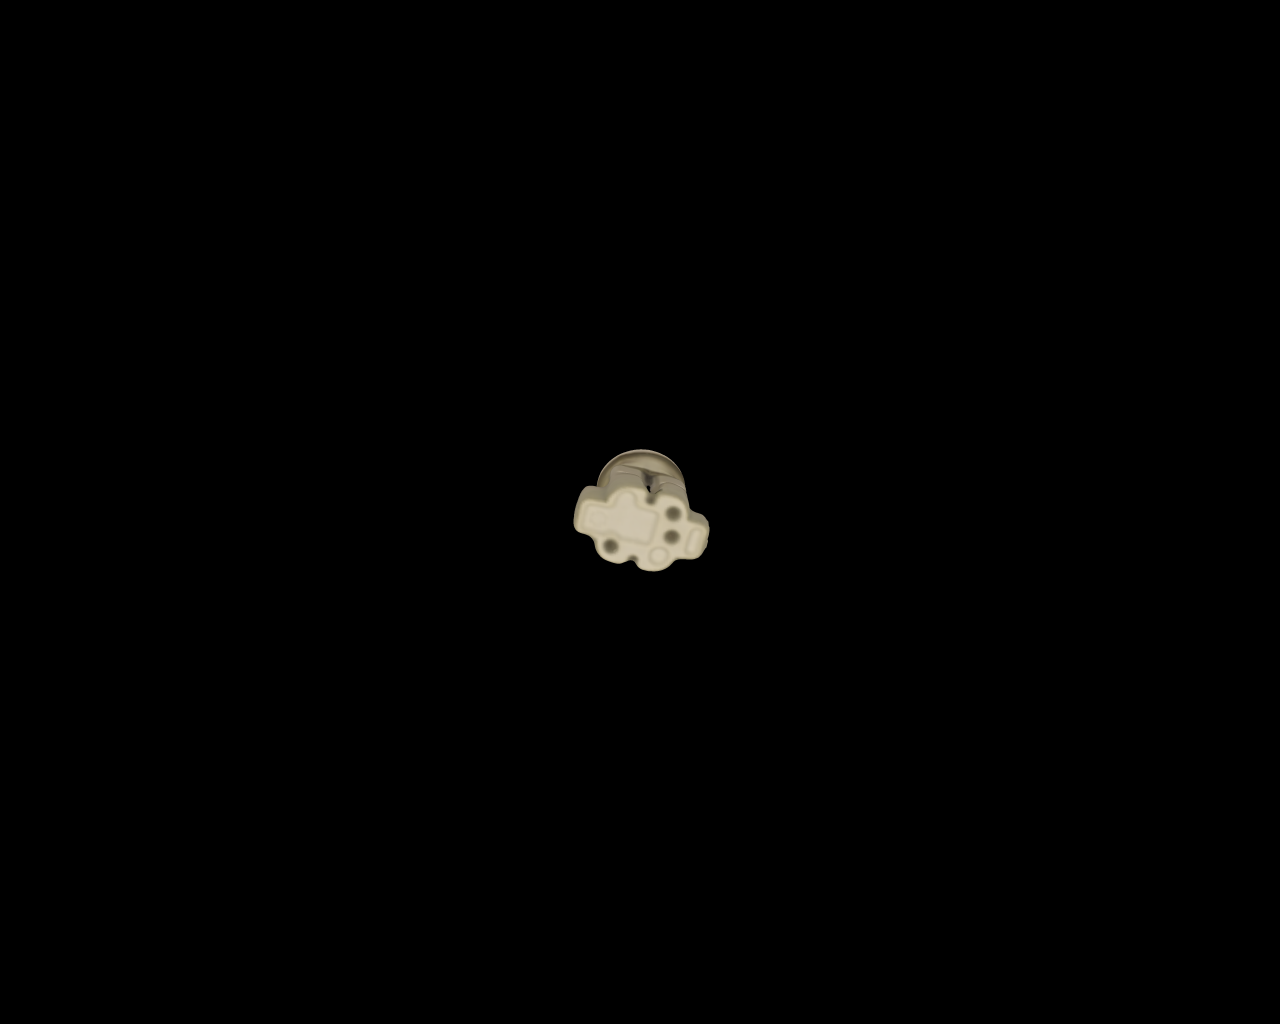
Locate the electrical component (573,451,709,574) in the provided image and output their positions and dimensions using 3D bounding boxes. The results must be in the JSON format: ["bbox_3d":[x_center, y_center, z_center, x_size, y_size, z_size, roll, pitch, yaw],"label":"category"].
[{"bbox_3d":[0.001,-0.003,0.650,0.078,0.058,0.057,14,26,-7],"label":"electrical component"}]
